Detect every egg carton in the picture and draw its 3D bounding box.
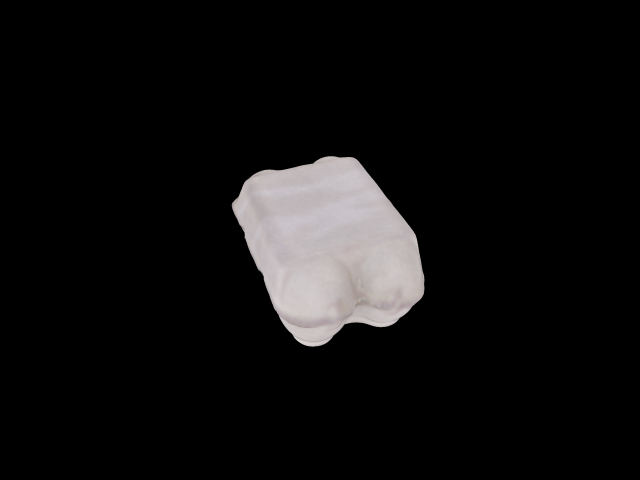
[{"bbox_3d":[0.004,0.001,0.400,0.107,0.069,0.150,-14,42,-16],"label":"egg carton"}]
